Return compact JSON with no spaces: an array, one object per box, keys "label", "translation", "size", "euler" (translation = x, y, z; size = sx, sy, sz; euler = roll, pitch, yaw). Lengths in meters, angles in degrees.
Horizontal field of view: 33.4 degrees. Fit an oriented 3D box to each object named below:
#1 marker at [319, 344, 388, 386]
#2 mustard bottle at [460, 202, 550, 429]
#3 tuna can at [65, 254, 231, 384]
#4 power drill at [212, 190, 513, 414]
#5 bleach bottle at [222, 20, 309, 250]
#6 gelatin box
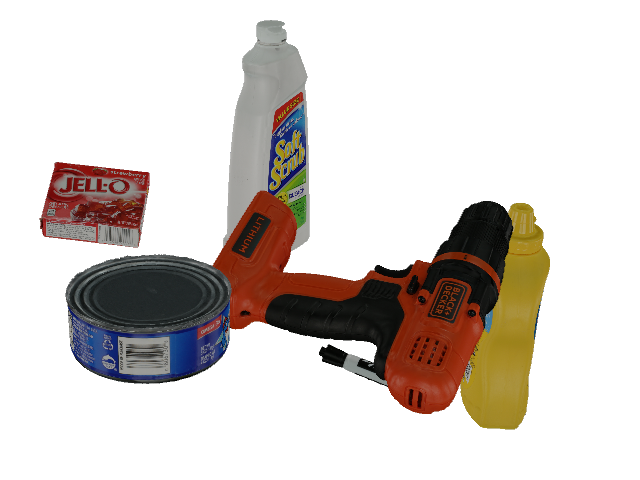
[{"label":"marker","translation":[0.055,0.134,1.081],"size":[0.121,0.020,0.020],"euler":[21,4,12]},{"label":"mustard bottle","translation":[0.156,0.057,0.899],"size":[0.058,0.192,0.096],"euler":[4,28,2]},{"label":"tuna can","translation":[-0.090,0.040,0.563],"size":[0.086,0.034,0.086],"euler":[2,24,-1]},{"label":"power drill","translation":[0.031,0.022,0.745],"size":[0.188,0.057,0.184],"euler":[13,46,17]},{"label":"bleach bottle","translation":[-0.058,-0.107,1.145],"size":[0.068,0.251,0.102],"euler":[21,32,36]},{"label":"gelatin box","translation":[-0.205,-0.034,0.976],"size":[0.089,0.073,0.030],"euler":[7,-43,-6]}]
